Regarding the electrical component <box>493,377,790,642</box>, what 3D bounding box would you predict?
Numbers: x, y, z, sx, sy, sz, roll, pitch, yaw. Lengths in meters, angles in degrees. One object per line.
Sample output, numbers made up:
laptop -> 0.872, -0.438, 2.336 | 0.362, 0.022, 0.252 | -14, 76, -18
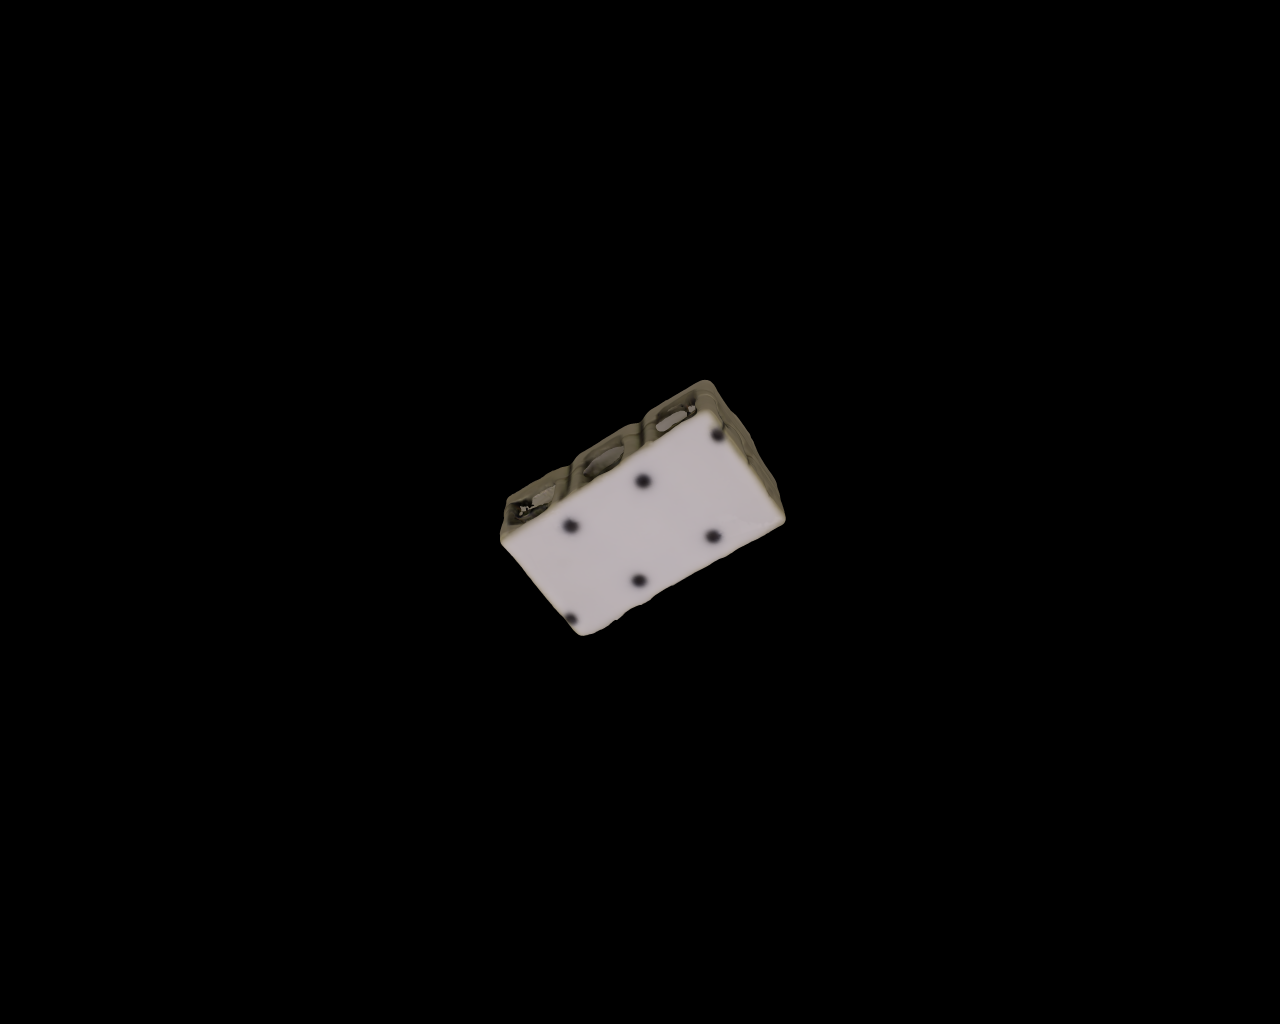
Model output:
electrical component -> 0.001, -0.003, 0.650 | 0.150, 0.089, 0.062 | -30, 23, 14
